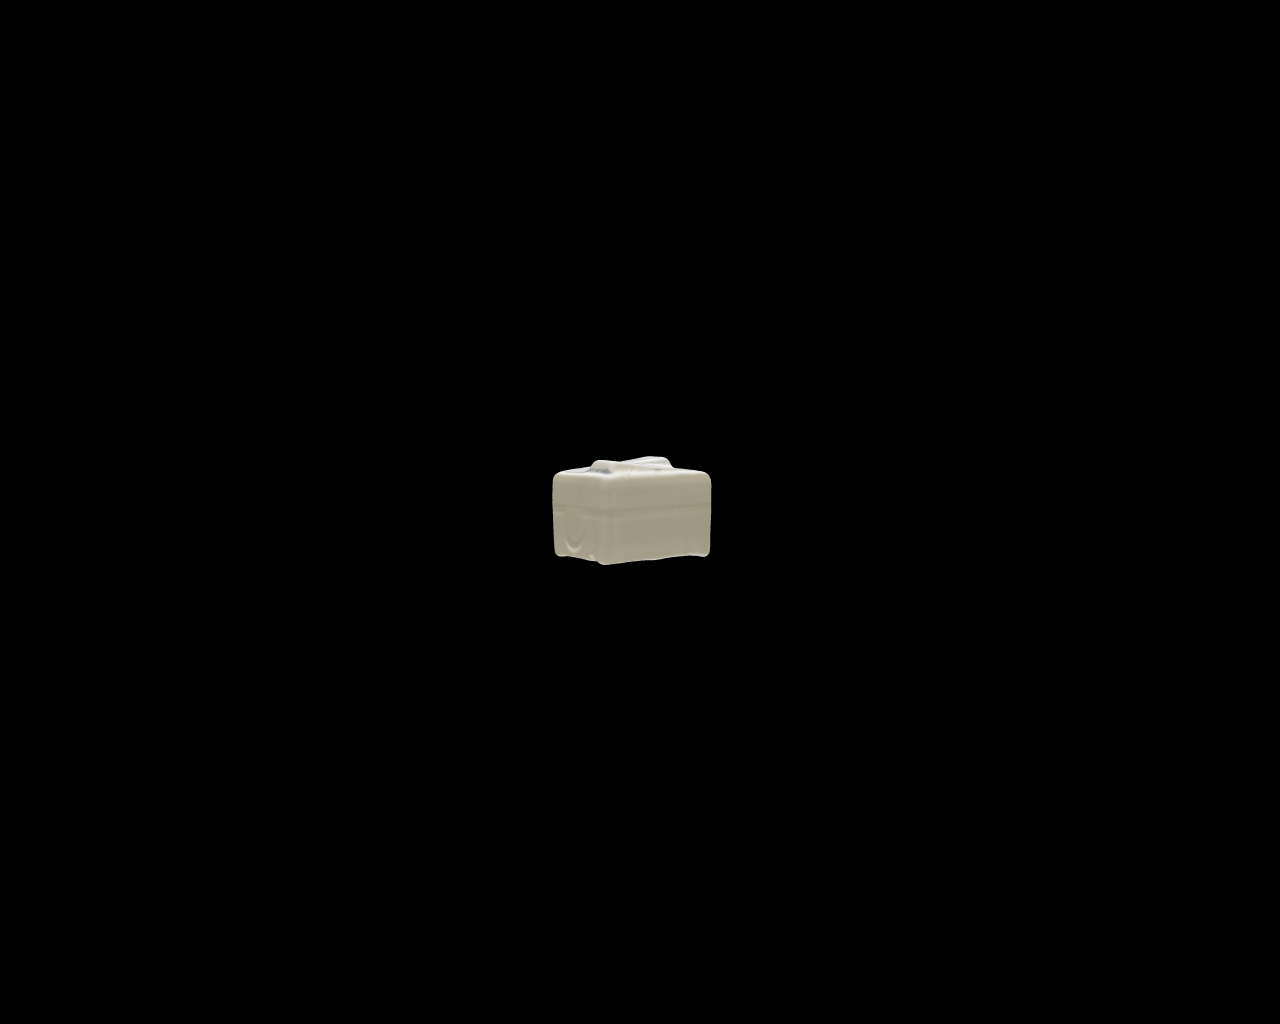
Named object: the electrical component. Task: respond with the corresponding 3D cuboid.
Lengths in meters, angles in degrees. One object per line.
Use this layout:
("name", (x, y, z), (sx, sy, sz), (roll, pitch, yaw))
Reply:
("electrical component", (0.001, -0.003, 0.650), (0.096, 0.061, 0.062), (-4, 6, -33))
